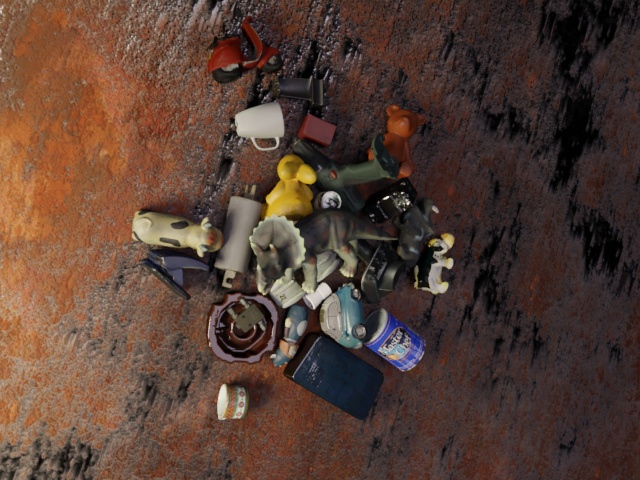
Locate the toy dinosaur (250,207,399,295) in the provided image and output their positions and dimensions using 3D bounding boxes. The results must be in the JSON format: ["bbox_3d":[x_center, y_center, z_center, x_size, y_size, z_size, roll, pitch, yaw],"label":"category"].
[{"bbox_3d":[0.005,-0.004,1.198,0.405,0.131,0.191,-27,130,-26],"label":"toy dinosaur"}]

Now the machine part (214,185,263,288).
[{"bbox_3d":[-0.187,-0.011,1.233,0.079,0.079,0.243,15,85,-21],"label":"machine part"}]

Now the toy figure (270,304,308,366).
[{"bbox_3d":[-0.072,0.230,1.284,0.064,0.058,0.154,22,80,-30],"label":"toy figure"}]

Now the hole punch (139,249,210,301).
[{"bbox_3d":[-0.312,0.057,1.157,0.115,0.142,0.092,45,76,-30],"label":"hole punch"}]

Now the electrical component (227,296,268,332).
[{"bbox_3d":[-0.162,0.176,1.209,0.063,0.021,0.094,-41,104,-15],"label":"electrical component"}]

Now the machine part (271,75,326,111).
[{"bbox_3d":[-0.050,-0.364,1.313,0.139,0.039,0.084,3,93,-23],"label":"machine part"}]

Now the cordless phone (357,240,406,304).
[{"bbox_3d":[0.109,0.053,1.335,0.184,0.089,0.146,41,48,-7],"label":"cordless phone"}]

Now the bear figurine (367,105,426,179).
[{"bbox_3d":[0.200,-0.256,1.364,0.120,0.132,0.195,25,87,-2],"label":"bear figurine"}]

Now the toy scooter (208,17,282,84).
[{"bbox_3d":[-0.183,-0.442,1.241,0.184,0.075,0.135,-20,97,-24],"label":"toy scooter"}]

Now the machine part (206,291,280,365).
[{"bbox_3d":[-0.180,0.201,1.245,0.179,0.056,0.179,0,90,-21],"label":"machine part"}]

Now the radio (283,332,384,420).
[{"bbox_3d":[0.039,0.331,1.322,0.229,0.073,0.131,35,76,-20],"label":"radio"}]

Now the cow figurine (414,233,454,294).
[{"bbox_3d":[0.301,0.055,1.435,0.098,0.068,0.167,15,83,-15],"label":"cow figurine"}]

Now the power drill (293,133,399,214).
[{"bbox_3d":[0.068,-0.176,1.278,0.231,0.207,0.086,54,33,-21],"label":"power drill"}]

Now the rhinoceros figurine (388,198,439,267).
[{"bbox_3d":[0.250,-0.024,1.409,0.112,0.073,0.190,23,82,-19],"label":"rhinoceros figurine"}]

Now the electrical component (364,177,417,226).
[{"bbox_3d":[0.180,-0.102,1.351,0.115,0.134,0.058,-27,105,24],"label":"electrical component"}]

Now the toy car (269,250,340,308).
[{"bbox_3d":[-0.037,0.083,1.302,0.202,0.056,0.073,-39,103,-17],"label":"toy car"}]

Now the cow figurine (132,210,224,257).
[{"bbox_3d":[-0.304,-0.018,1.159,0.195,0.127,0.085,12,88,-19],"label":"cow figurine"}]

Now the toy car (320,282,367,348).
[{"bbox_3d":[0.051,0.187,1.310,0.103,0.109,0.161,-5,86,-15],"label":"toy car"}]

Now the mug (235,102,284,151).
[{"bbox_3d":[-0.142,-0.263,1.258,0.107,0.081,0.109,-9,99,-10],"label":"mug"}]

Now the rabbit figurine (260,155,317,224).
[{"bbox_3d":[-0.072,-0.126,1.255,0.122,0.162,0.173,6,69,-10],"label":"rabbit figurine"}]
